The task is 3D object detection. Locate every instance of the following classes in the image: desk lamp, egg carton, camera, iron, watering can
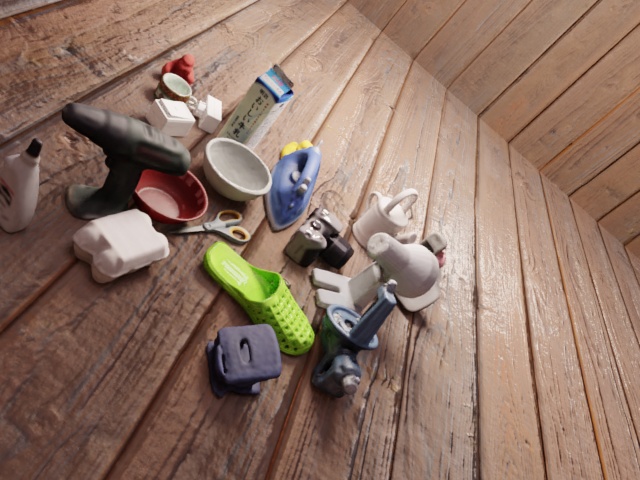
[{"bbox_3d":[0.125,0.076,1.251,0.204,0.213,0.117,18,41,-35],"label":"desk lamp"},{"bbox_3d":[-0.331,0.008,0.960,0.107,0.069,0.151,49,33,7],"label":"egg carton"},{"bbox_3d":[0.012,0.005,1.310,0.137,0.100,0.143,42,33,-5],"label":"camera"},{"bbox_3d":[-0.049,-0.137,1.363,0.119,0.141,0.258,33,34,-17],"label":"iron"},{"bbox_3d":[0.186,-0.057,1.482,0.173,0.193,0.101,47,33,4],"label":"watering can"}]

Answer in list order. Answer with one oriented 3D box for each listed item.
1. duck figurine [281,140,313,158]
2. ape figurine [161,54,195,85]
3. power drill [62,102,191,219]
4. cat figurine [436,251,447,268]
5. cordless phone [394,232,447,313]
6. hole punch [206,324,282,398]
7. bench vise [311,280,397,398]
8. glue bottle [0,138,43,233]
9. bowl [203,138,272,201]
[{"bbox_3d":[-0.052,-0.227,1.510,0.078,0.086,0.104,13,44,-39],"label":"duck figurine"},{"bbox_3d":[-0.339,-0.417,1.401,0.078,0.092,0.076,36,34,-13],"label":"ape figurine"},{"bbox_3d":[-0.345,-0.124,0.963,0.230,0.208,0.075,6,48,-44],"label":"power drill"},{"bbox_3d":[0.278,0.051,1.534,0.128,0.117,0.067,27,36,-25],"label":"cat figurine"},{"bbox_3d":[0.258,0.079,1.418,0.094,0.184,0.147,-10,61,-52],"label":"cordless phone"},{"bbox_3d":[-0.127,0.198,0.954,0.101,0.091,0.108,16,42,-37],"label":"hole punch"},{"bbox_3d":[0.081,0.185,1.076,0.122,0.219,0.207,18,41,-35],"label":"bench vise"},{"bbox_3d":[-0.445,-0.090,0.848,0.078,0.173,0.037,46,33,3],"label":"glue bottle"},{"bbox_3d":[-0.195,-0.143,1.271,0.168,0.074,0.167,29,36,-23],"label":"bowl"}]
